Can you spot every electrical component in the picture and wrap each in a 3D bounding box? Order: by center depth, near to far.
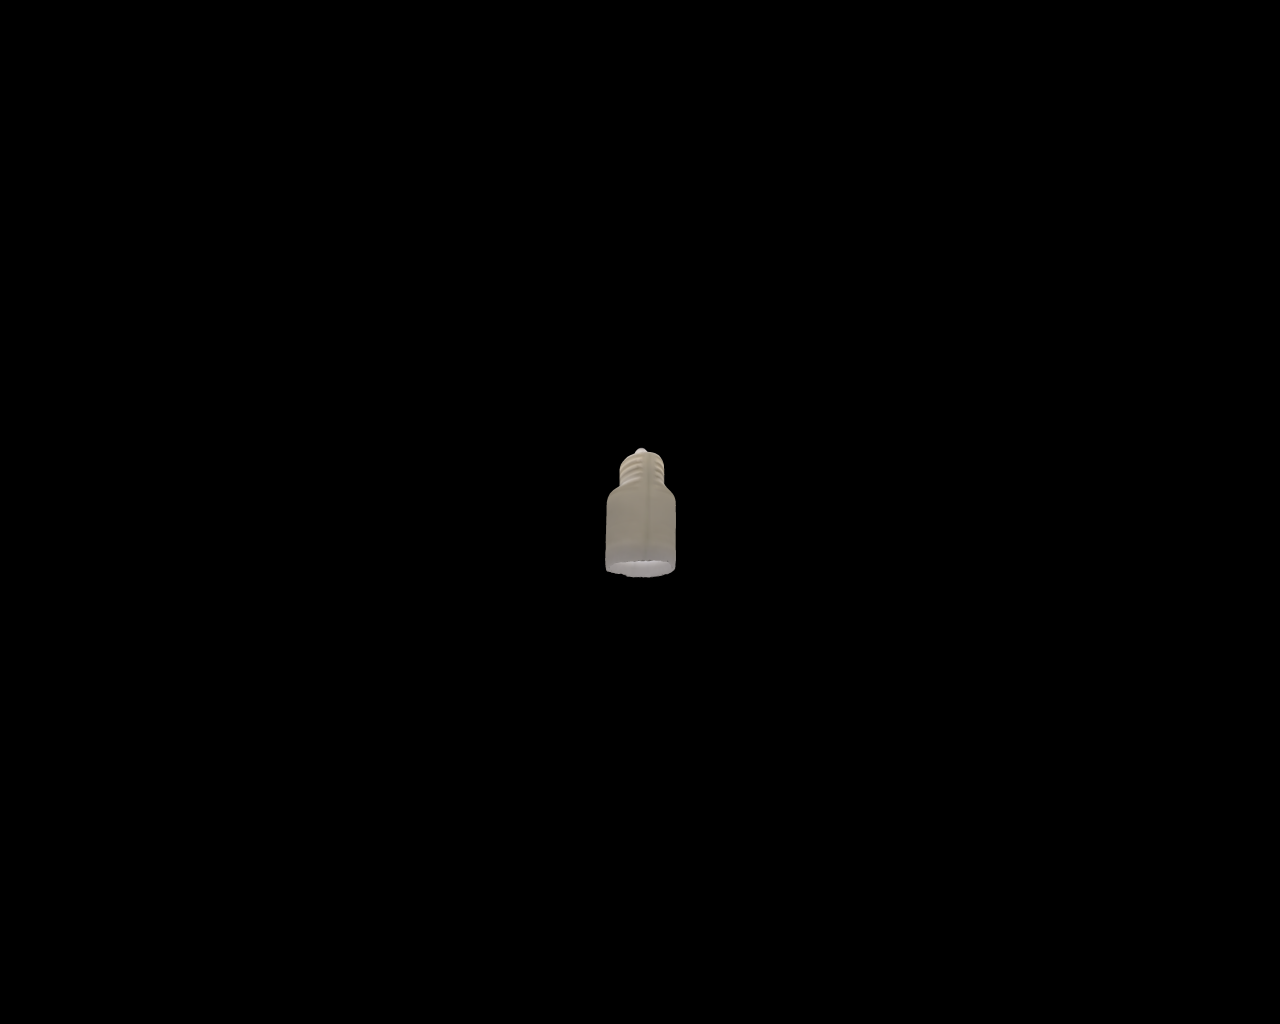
[{"bbox_3d":[0.001,-0.003,0.650,0.043,0.081,0.043,0,-19,0],"label":"electrical component"}]
